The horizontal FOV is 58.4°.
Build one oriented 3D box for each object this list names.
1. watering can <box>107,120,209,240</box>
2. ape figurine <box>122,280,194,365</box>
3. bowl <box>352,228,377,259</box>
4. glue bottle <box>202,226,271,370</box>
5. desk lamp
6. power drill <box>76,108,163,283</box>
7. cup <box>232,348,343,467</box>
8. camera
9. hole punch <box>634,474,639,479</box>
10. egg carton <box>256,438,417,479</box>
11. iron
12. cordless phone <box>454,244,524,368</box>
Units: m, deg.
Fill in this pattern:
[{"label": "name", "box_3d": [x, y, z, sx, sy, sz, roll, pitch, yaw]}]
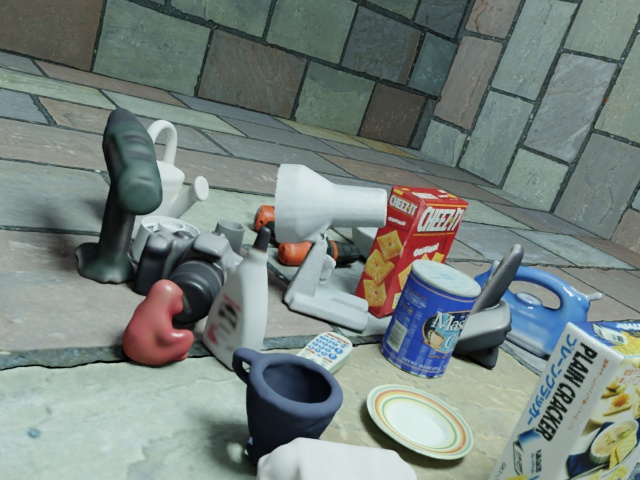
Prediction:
[{"label": "watering can", "box_3d": [-0.268, -0.100, 0.945, 0.173, 0.194, 0.101, 16, 18, -10]}, {"label": "ape figurine", "box_3d": [-0.178, 0.088, 0.640, 0.076, 0.092, 0.077, 3, 23, -41]}, {"label": "bowl", "box_3d": [0.137, 0.014, 1.221, 0.167, 0.075, 0.167, 17, 17, -5]}, {"label": "glue bottle", "box_3d": [-0.088, 0.063, 0.673, 0.077, 0.173, 0.037, 30, 21, 33]}, {"label": "desk lamp", "box_3d": [0.008, 0.003, 0.887, 0.203, 0.213, 0.118, 18, 17, -1]}, {"label": "power drill", "box_3d": [-0.276, -0.059, 0.788, 0.076, 0.208, 0.228, 7, 21, -33]}, {"label": "cup", "box_3d": [-0.045, 0.163, 0.544, 0.117, 0.095, 0.092, 26, 19, 22]}, {"label": "camera", "box_3d": [-0.176, 0.043, 0.763, 0.143, 0.101, 0.137, 18, 17, -4]}, {"label": "hole punch", "box_3d": [0.434, 0.290, 0.666, 0.101, 0.091, 0.109, 26, 19, 21]}, {"label": "egg carton", "box_3d": [0.021, 0.224, 0.473, 0.150, 0.069, 0.107, 14, 18, -17]}, {"label": "iron", "box_3d": [0.383, 0.110, 1.072, 0.257, 0.141, 0.119, 28, 20, 28]}, {"label": "cordless phone", "box_3d": [0.277, 0.097, 0.929, 0.094, 0.185, 0.148, 22, 18, 9]}]
